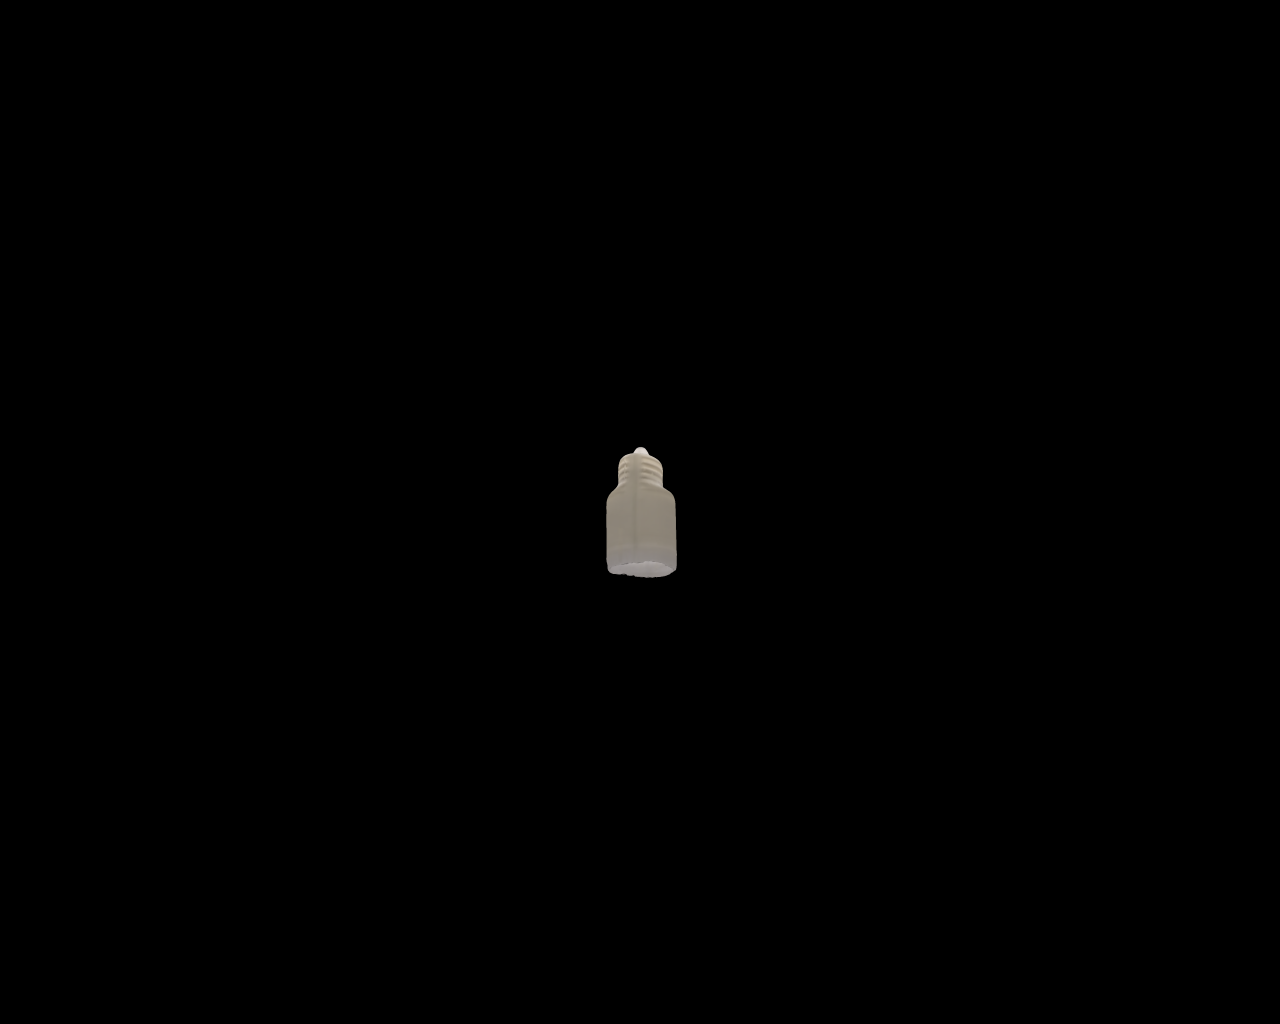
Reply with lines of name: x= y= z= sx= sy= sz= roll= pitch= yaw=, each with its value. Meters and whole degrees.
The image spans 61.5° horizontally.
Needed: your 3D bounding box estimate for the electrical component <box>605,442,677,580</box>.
electrical component: x=0.001 y=-0.003 z=0.650 sx=0.043 sy=0.081 sz=0.043 roll=0 pitch=-15 yaw=0
